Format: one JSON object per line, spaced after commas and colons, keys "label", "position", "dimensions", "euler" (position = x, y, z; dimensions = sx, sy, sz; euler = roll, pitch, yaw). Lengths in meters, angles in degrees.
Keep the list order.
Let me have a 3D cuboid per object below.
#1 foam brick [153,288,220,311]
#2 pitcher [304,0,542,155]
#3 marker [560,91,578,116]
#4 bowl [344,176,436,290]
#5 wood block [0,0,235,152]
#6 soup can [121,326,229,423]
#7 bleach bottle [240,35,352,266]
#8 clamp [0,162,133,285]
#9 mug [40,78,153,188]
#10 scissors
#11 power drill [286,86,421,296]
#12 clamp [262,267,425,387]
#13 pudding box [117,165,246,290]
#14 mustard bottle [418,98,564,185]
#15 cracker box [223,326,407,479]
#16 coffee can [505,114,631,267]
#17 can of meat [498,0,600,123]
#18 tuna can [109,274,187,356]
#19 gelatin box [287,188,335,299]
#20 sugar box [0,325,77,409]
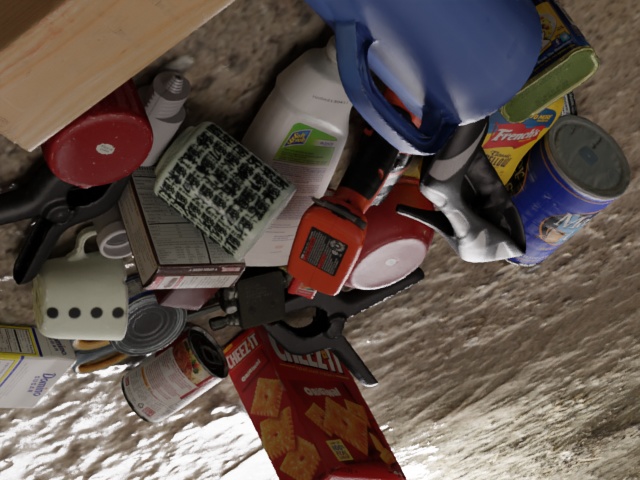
{"label": "foam brick", "position": [-0.125, 0.024, 1.043], "dimensions": [0.051, 0.053, 0.078], "euler": [13, 133, -46]}
{"label": "pitcher", "position": [0.056, -0.181, 0.788], "dimensions": [0.145, 0.149, 0.242], "euler": [-37, 144, 18]}
{"label": "marker", "position": [0.248, -0.151, 1.083], "dimensions": [0.020, 0.020, 0.121], "euler": [-28, 148, 4]}
{"label": "bowl", "position": [0.063, 0.005, 1.147], "dimensions": [0.162, 0.055, 0.162], "euler": [-19, 148, -12]}
{"label": "wood block", "position": [-0.153, -0.164, 0.708], "dimensions": [0.206, 0.091, 0.090], "euler": [-34, 148, 12]}
{"label": "soup can", "position": [-0.161, 0.151, 1.188], "dimensions": [0.102, 0.068, 0.068], "euler": [-35, 148, 15]}
{"label": "bleach bottle", "position": [-0.020, -0.081, 0.954], "dimensions": [0.102, 0.068, 0.251], "euler": [1, 138, -35]}
{"label": "clamp", "position": [-0.233, -0.033, 0.895], "dimensions": [0.171, 0.039, 0.120], "euler": [-41, 151, 12]}
{"label": "mug", "position": [-0.178, -0.087, 0.811], "dimensions": [0.093, 0.081, 0.117], "euler": [-6, 144, -29]}
{"label": "scissors", "position": [-0.178, 0.086, 1.130], "dimensions": [0.202, 0.016, 0.096], "euler": [-27, 149, 1]}
{"label": "power drill", "position": [0.035, -0.043, 0.964], "dimensions": [0.187, 0.057, 0.185], "euler": [-61, 174, -35]}
{"label": "clamp", "position": [0.020, 0.084, 1.230], "dimensions": [0.209, 0.036, 0.165], "euler": [17, 107, -36]}
{"label": "pudding box", "position": [-0.123, -0.013, 0.932], "dimensions": [0.089, 0.113, 0.039], "euler": [-1, 144, -34]}
{"label": "mustard bottle", "position": [0.182, -0.119, 1.046], "dimensions": [0.096, 0.058, 0.192], "euler": [6, 136, -31]}
{"label": "cracker box", "position": [-0.005, 0.206, 1.243], "dimensions": [0.072, 0.214, 0.164], "euler": [-43, 145, 20]}
{"label": "coffee can", "position": [0.242, -0.050, 1.128], "dimensions": [0.102, 0.103, 0.141], "euler": [-4, 151, -32]}
{"label": "can of meat", "position": [0.187, -0.166, 0.958], "dimensions": [0.102, 0.084, 0.057], "euler": [-35, 149, 16]}
{"label": "tuna can", "position": [-0.179, 0.076, 1.081], "dimensions": [0.086, 0.034, 0.086], "euler": [-18, 136, -19]}
{"label": "gelatin box", "position": [-0.007, 0.001, 1.058], "dimensions": [0.030, 0.089, 0.073], "euler": [15, 134, -16]}
{"label": "sugar box", "position": [-0.338, 0.123, 1.043], "dimensions": [0.175, 0.048, 0.093], "euler": [9, 135, -49]}
